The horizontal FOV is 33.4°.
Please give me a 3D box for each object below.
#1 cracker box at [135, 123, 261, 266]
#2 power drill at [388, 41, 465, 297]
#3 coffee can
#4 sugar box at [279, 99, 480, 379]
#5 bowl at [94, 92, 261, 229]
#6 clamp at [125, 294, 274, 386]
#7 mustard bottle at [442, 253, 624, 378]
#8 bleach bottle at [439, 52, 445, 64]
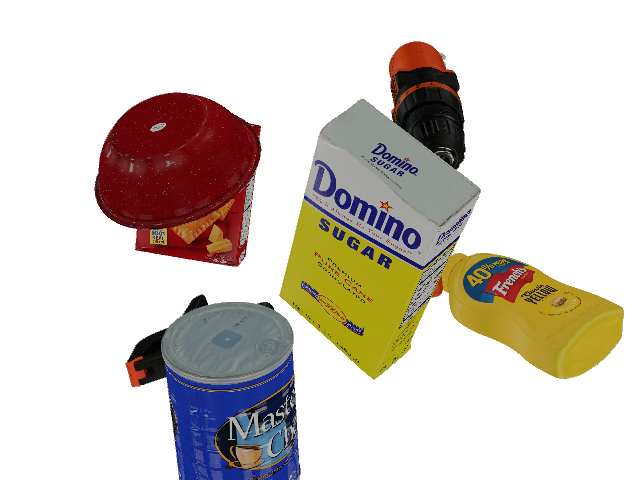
[{"bbox_3d":[-0.187,-0.078,1.611,0.164,0.214,0.072,10,20,6],"label":"cracker box"},{"bbox_3d":[0.081,-0.048,0.870,0.057,0.188,0.184,3,33,-2],"label":"power drill"},{"bbox_3d":[-0.070,0.135,0.859,0.103,0.140,0.103,-2,30,1],"label":"coffee can"},{"bbox_3d":[0.030,0.005,0.664,0.048,0.093,0.176,-40,-21,-29],"label":"sugar box"},{"bbox_3d":[-0.139,-0.085,0.971,0.162,0.162,0.055,0,-43,19],"label":"bowl"},{"bbox_3d":[-0.131,0.103,1.134,0.120,0.039,0.171,-8,22,35],"label":"clamp"},{"bbox_3d":[0.179,0.057,0.997,0.096,0.058,0.192,-27,37,-31],"label":"mustard bottle"},{"bbox_3d":[0.100,-0.071,1.114,0.068,0.251,0.102,3,29,-6],"label":"bleach bottle"}]
